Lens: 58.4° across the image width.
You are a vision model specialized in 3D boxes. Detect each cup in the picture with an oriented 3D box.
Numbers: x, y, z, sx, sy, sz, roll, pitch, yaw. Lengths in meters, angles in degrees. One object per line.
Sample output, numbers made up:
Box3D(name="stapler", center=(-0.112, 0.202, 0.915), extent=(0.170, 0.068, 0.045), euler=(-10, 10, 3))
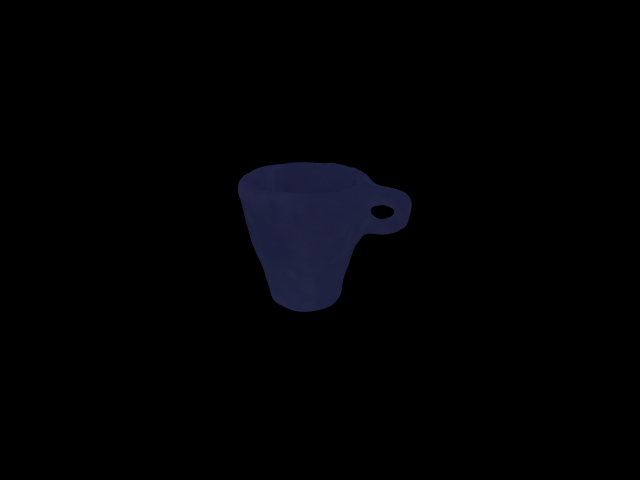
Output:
Box3D(name="cup", center=(0.004, 0.001, 0.400), extent=(0.117, 0.095, 0.092), euler=(6, 24, 14))
